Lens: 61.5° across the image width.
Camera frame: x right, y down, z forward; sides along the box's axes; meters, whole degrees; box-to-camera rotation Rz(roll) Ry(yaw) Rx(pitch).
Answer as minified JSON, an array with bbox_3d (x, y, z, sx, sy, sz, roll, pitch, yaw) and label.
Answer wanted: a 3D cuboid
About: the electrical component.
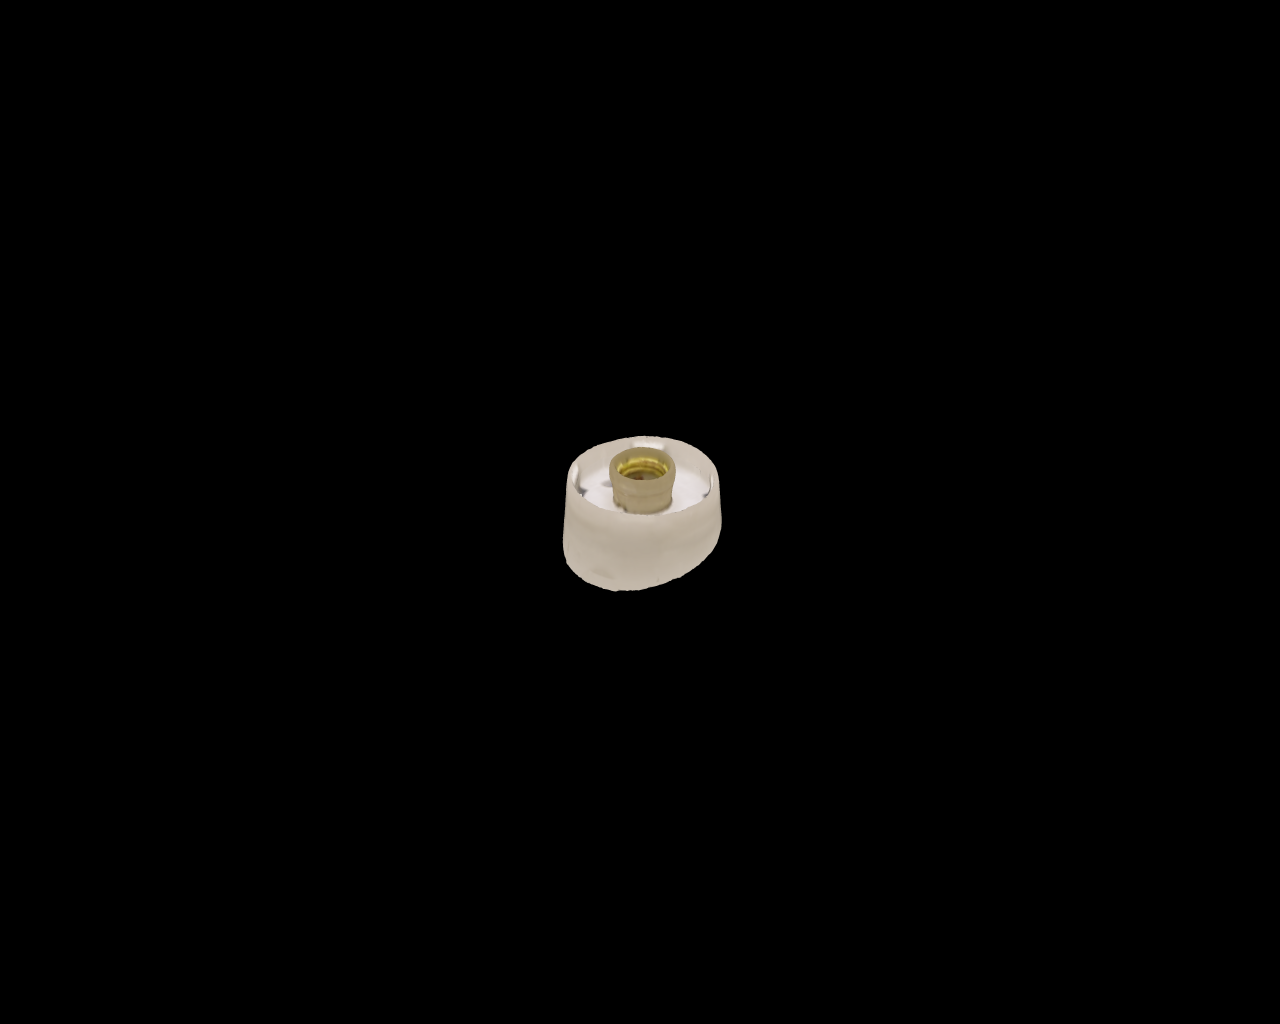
[{"bbox_3d":[0.001,-0.003,0.650,0.099,0.064,0.099,0,34,0],"label":"electrical component"}]
